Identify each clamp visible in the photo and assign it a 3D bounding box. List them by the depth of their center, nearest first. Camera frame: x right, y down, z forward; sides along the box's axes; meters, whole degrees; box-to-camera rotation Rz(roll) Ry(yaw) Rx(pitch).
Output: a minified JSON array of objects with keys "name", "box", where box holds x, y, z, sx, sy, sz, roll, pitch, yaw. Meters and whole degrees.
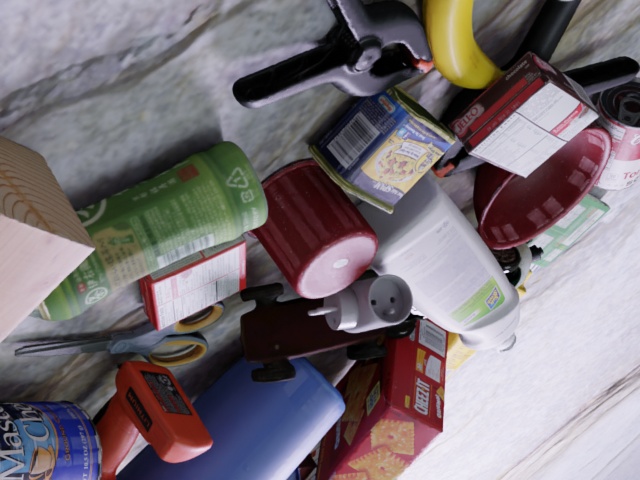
[{"name":"clamp","box":[0.025,-0.147,0.759,0.171,0.039,0.120,-13,149,-42]},{"name":"clamp","box":[0.175,-0.135,0.931,0.210,0.036,0.164,-35,143,7]}]

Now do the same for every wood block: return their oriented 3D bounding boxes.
[{"name":"wood block","box":[-0.255,0.033,0.670,0.206,0.091,0.090,-43,150,12]}]

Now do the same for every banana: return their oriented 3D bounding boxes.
[{"name":"banana","box":[0.109,-0.171,0.812,0.069,0.037,0.197,-34,148,-2]}]

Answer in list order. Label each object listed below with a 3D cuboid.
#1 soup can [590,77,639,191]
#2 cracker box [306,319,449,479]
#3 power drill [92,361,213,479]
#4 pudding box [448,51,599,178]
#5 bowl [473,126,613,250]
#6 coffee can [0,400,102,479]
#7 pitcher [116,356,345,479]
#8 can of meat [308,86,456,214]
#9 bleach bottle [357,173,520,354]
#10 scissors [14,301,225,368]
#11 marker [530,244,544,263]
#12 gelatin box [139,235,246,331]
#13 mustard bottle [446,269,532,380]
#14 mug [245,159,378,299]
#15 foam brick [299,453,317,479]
[{"name":"soup can","box":[0.303,-0.106,1.077,0.068,0.068,0.102,-25,149,-19]},{"name":"cracker box","box":[0.052,0.199,1.153,0.072,0.164,0.214,29,124,-11]},{"name":"power drill","box":[-0.176,0.212,0.919,0.188,0.185,0.057,-49,147,16]},{"name":"pudding box","box":[0.173,-0.102,0.895,0.090,0.039,0.113,-41,149,23]},{"name":"bowl","box":[0.205,-0.066,1.044,0.162,0.055,0.162,-26,149,-17]},{"name":"coffee can","box":[-0.263,0.182,0.862,0.103,0.103,0.140,-49,148,22]},{"name":"pitcher","box":[-0.086,0.217,1.034,0.242,0.145,0.149,-45,156,-9]},{"name":"can of meat","box":[0.053,-0.077,0.869,0.084,0.057,0.102,-46,149,14]},{"name":"bleach bottle","box":[0.123,0.042,1.028,0.102,0.068,0.250,-38,132,4]},{"name":"scissors","box":[-0.156,0.075,0.909,0.096,0.016,0.201,-48,148,16]},{"name":"marker","box":[0.194,0.033,1.192,0.121,0.020,0.020,-21,148,-7]},{"name":"gelatin box","box":[-0.105,0.029,0.882,0.089,0.030,0.073,-25,150,-19]},{"name":"mustard bottle","box":[0.172,0.097,1.238,0.192,0.058,0.096,-46,150,17]},{"name":"mug","box":[-0.006,0.001,0.893,0.093,0.081,0.117,-24,148,-20]},{"name":"foam brick","box":[-0.053,0.245,1.130,0.051,0.053,0.078,9,125,-52]}]
